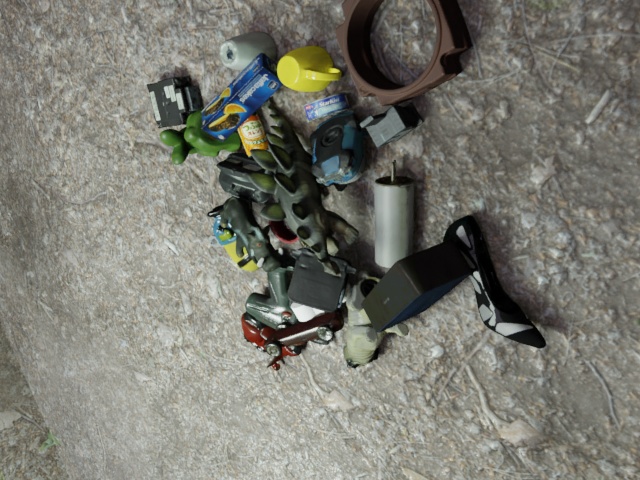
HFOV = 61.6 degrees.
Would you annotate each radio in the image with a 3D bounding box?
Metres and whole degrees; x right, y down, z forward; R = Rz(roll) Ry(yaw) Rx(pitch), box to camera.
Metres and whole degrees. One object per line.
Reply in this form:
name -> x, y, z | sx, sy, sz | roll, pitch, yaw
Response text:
radio -> 0.172, 0.088, 0.987 | 0.073, 0.131, 0.229 | 62, 158, 16

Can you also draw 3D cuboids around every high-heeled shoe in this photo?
high-heeled shoe -> 0.317, 0.069, 0.949 | 0.249, 0.086, 0.145 | 37, 125, 25

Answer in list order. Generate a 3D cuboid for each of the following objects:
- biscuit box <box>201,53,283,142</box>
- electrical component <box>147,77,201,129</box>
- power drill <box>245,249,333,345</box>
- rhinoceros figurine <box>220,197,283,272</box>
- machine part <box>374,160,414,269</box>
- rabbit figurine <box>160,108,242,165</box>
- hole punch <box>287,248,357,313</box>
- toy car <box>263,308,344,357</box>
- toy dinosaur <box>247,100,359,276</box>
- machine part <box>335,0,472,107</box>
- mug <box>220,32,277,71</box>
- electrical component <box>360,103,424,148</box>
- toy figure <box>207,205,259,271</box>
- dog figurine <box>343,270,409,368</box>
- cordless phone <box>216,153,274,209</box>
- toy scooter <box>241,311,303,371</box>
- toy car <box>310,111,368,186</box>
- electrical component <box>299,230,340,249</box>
biscuit box -> -0.162, -0.293, 1.112 | 0.203, 0.062, 0.059 | -36, 43, 29
electrical component -> -0.353, -0.337, 1.316 | 0.134, 0.058, 0.114 | 3, 111, 36
power drill -> -0.068, 0.133, 1.276 | 0.232, 0.086, 0.207 | 14, 122, 23
rhinoceros figurine -> -0.149, -0.012, 1.197 | 0.190, 0.073, 0.112 | 57, 145, 13
machine part -> 0.144, -0.035, 1.045 | 0.079, 0.079, 0.243 | 11, 114, 34
rabbit figurine -> -0.288, -0.234, 1.264 | 0.170, 0.159, 0.121 | -7, 114, 54
hole punch -> 0.002, 0.083, 1.116 | 0.142, 0.092, 0.115 | 16, 88, 13
toy car -> -0.036, 0.209, 1.203 | 0.202, 0.089, 0.053 | -23, 111, 23
toy dinosaur -> -0.042, -0.121, 1.075 | 0.105, 0.198, 0.472 | -42, 48, 29
machine part -> 0.138, -0.346, 0.922 | 0.201, 0.087, 0.201 | -18, 94, 40
mug -> -0.164, -0.390, 1.119 | 0.110, 0.107, 0.080 | 7, 110, 33
electrical component -> 0.125, -0.205, 0.965 | 0.075, 0.119, 0.047 | -32, 87, 38
toy figure -> -0.198, -0.002, 1.292 | 0.089, 0.082, 0.180 | -5, 119, 44
dog figurine -> 0.089, 0.176, 1.167 | 0.190, 0.121, 0.172 | 128, 142, -56
cordless phone -> -0.165, -0.104, 1.265 | 0.147, 0.089, 0.184 | 19, 129, 29
toy scooter -> -0.131, 0.261, 1.373 | 0.184, 0.075, 0.135 | 30, 125, 20
toy car -> 0.047, -0.165, 1.046 | 0.109, 0.102, 0.162 | -21, 49, 28
electrical component -> -0.001, -0.004, 1.159 | 0.045, 0.102, 0.078 | 47, 152, 21
